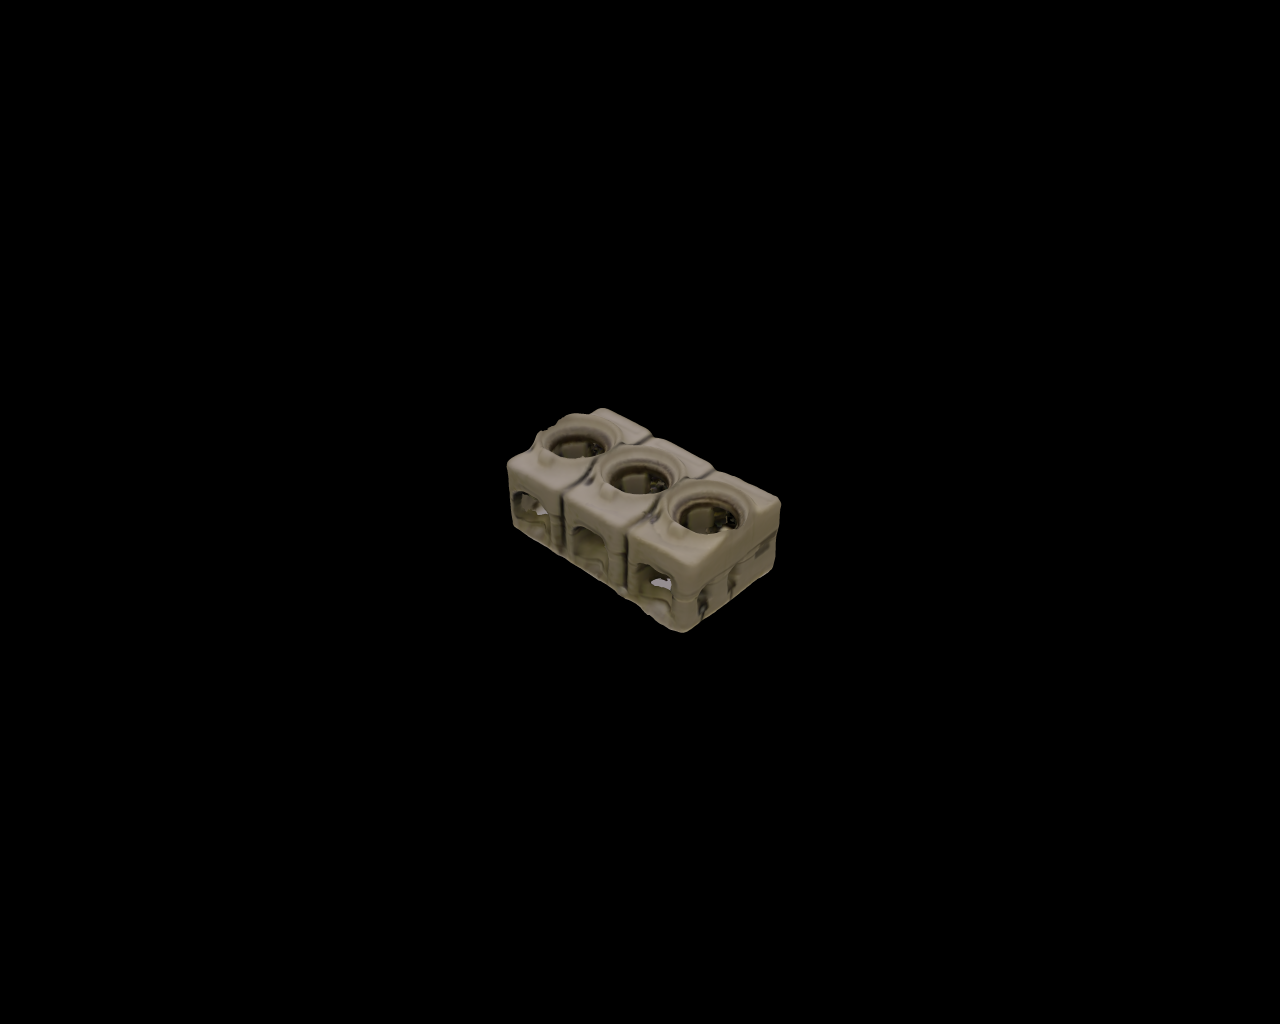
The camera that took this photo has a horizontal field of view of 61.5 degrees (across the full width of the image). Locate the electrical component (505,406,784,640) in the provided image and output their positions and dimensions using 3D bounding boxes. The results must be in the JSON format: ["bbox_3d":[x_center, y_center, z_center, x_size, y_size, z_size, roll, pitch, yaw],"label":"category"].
[{"bbox_3d":[0.001,-0.003,0.650,0.150,0.061,0.090,30,46,33],"label":"electrical component"}]
